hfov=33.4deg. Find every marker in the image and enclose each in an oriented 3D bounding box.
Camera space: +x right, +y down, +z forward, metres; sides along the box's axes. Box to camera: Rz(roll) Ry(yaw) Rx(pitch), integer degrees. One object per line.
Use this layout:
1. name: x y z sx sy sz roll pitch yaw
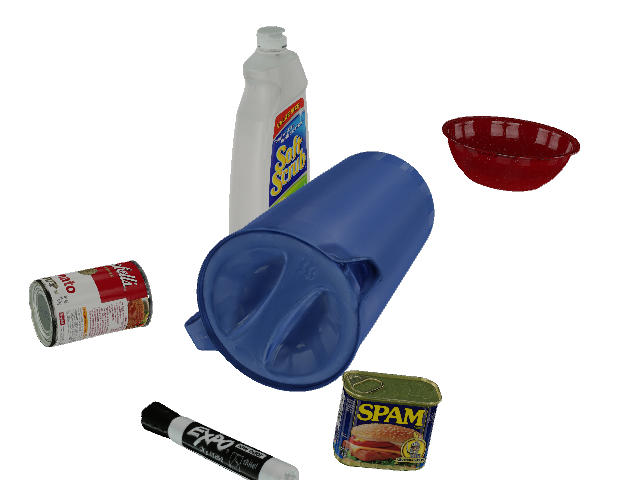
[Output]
1. marker: -0.064 0.122 0.636 0.121 0.020 0.020 16 10 38

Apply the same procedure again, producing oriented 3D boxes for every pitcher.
1. pitcher: 0.001 0.014 0.885 0.149 0.145 0.242 22 29 14

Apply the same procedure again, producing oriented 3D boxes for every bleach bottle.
1. bleach bottle: -0.057 -0.102 1.150 0.068 0.251 0.102 20 32 36

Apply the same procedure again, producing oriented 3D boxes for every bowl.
1. bowl: 0.220 -0.099 1.257 0.162 0.055 0.162 5 23 -2

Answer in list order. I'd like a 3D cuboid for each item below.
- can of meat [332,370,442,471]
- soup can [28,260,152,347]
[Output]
1. can of meat: 0.067 0.187 1.102 0.102 0.084 0.057 7 19 -7
2. soup can: -0.225 0.062 1.043 0.102 0.068 0.069 -11 6 -32
